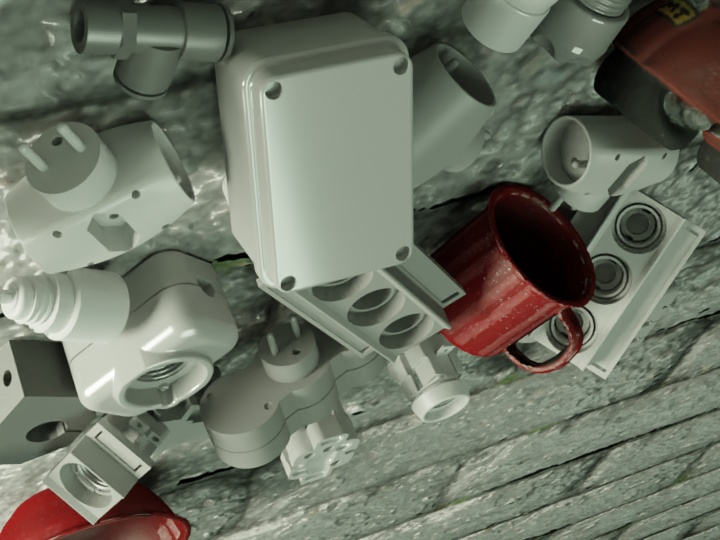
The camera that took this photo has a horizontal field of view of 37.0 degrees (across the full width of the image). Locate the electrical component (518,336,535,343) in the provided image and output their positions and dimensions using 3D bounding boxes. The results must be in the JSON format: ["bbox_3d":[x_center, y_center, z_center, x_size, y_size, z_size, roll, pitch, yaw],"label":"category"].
[{"bbox_3d":[0.120,0.023,0.808,0.044,0.044,0.065,-29,147,6],"label":"electrical component"}]

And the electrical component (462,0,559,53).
[{"bbox_3d":[0.077,-0.134,0.503,0.044,0.044,0.065,-5,151,-34],"label":"electrical component"}]

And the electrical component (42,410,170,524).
[{"bbox_3d":[-0.155,0.115,0.668,0.081,0.042,0.063,-41,-172,40],"label":"electrical component"}]

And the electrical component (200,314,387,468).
[{"bbox_3d":[-0.044,0.059,0.694,0.138,0.052,0.073,-37,139,-23],"label":"electrical component"}]

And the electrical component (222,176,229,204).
[{"bbox_3d":[-0.047,-0.032,0.569,0.040,0.046,0.040,-20,152,-11],"label":"electrical component"}]

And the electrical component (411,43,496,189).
[{"bbox_3d":[0.040,-0.074,0.572,0.077,0.043,0.079,-42,148,28],"label":"electrical component"}]

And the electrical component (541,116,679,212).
[{"bbox_3d":[0.148,-0.063,0.678,0.077,0.043,0.079,-5,146,-33],"label":"electrical component"}]

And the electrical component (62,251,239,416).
[{"bbox_3d":[-0.121,0.042,0.622,0.095,0.059,0.054,-36,151,19],"label":"electrical component"}]

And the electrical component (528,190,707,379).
[{"bbox_3d":[0.170,0.002,0.747,0.121,0.079,0.063,-59,174,13],"label":"electrical component"}]

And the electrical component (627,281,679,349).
[{"bbox_3d":[0.208,0.028,0.876,0.056,0.050,0.089,-14,150,-21],"label":"electrical component"}]

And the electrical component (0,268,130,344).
[{"bbox_3d":[-0.159,0.017,0.570,0.078,0.040,0.040,10,136,-47],"label":"electrical component"}]

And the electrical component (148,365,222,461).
[{"bbox_3d":[-0.123,0.093,0.729,0.064,0.042,0.081,-2,145,-39],"label":"electrical component"}]

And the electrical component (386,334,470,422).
[{"bbox_3d":[0.056,0.086,0.847,0.048,0.055,0.066,-1,144,-38],"label":"electrical component"}]

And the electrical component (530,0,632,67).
[{"bbox_3d":[0.114,-0.134,0.528,0.043,0.043,0.062,-6,146,-33],"label":"electrical component"}]

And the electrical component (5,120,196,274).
[{"bbox_3d":[-0.126,-0.041,0.492,0.077,0.043,0.079,-26,152,3],"label":"electrical component"}]

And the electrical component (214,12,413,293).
[{"bbox_3d":[-0.019,-0.054,0.497,0.078,0.057,0.113,-15,124,-20],"label":"electrical component"}]

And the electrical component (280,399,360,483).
[{"bbox_3d":[-0.038,0.121,0.829,0.058,0.057,0.078,-13,150,-23],"label":"electrical component"}]

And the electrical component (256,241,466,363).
[{"bbox_3d":[0.000,0.000,0.634,0.079,0.063,0.121,-32,145,13],"label":"electrical component"}]
